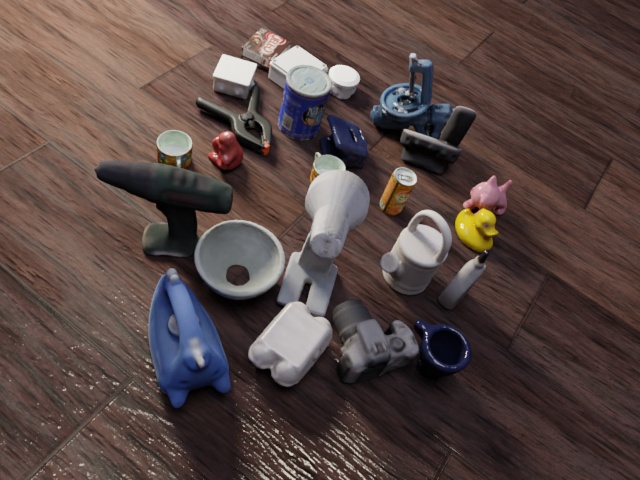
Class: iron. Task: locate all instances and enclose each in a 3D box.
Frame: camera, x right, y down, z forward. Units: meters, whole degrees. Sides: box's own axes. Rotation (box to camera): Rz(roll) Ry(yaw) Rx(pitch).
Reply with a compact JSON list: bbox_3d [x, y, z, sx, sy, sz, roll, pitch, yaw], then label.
[{"bbox_3d":[-0.229,0.134,0.953,0.119,0.141,0.258,-13,60,-23],"label":"iron"}]

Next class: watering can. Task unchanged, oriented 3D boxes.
[{"bbox_3d":[0.192,0.023,1.110,0.101,0.194,0.173,34,54,10],"label":"watering can"}]

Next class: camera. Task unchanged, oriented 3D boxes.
[{"bbox_3d":[0.091,0.170,1.038,0.143,0.101,0.136,-12,59,-22],"label":"camera"}]

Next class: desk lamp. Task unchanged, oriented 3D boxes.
[{"bbox_3d":[0.010,0.004,1.063,0.118,0.213,0.203,17,53,-2],"label":"desk lamp"}]

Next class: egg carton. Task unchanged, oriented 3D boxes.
[{"bbox_3d":[-0.049,0.183,1.011,0.107,0.069,0.150,33,54,10],"label":"egg carton"}]

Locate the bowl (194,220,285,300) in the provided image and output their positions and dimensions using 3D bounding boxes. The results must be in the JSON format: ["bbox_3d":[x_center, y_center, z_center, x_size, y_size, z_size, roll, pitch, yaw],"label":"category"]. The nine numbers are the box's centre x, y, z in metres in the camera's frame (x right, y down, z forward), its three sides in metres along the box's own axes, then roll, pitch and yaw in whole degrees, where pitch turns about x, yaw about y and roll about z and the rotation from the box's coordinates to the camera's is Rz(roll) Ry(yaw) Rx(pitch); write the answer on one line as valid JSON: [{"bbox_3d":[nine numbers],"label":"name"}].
[{"bbox_3d":[-0.152,0.049,1.075,0.167,0.074,0.167,7,54,-10],"label":"bowl"}]

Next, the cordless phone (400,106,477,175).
[{"bbox_3d":[0.274,-0.255,1.335,0.147,0.185,0.094,17,53,-3],"label":"cordless phone"}]

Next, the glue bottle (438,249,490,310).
[{"bbox_3d":[0.290,0.069,1.117,0.037,0.173,0.078,43,56,17],"label":"glue bottle"}]

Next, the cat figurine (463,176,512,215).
[{"bbox_3d":[0.385,-0.101,1.297,0.128,0.118,0.067,-22,63,-27],"label":"cat figurine"}]

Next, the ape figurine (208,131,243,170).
[{"bbox_3d":[-0.200,-0.197,1.226,0.076,0.092,0.078,5,54,-11],"label":"ape figurine"}]

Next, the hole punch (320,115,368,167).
[{"bbox_3d":[0.061,-0.230,1.319,0.101,0.091,0.108,-5,57,-18],"label":"hole punch"}]

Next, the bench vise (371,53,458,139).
[{"bbox_3d":[0.244,-0.348,1.370,0.208,0.219,0.121,-4,56,-17],"label":"bench vise"}]

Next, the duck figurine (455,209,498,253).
[{"bbox_3d":[0.351,-0.035,1.261,0.078,0.086,0.104,-20,62,-26],"label":"duck figurine"}]

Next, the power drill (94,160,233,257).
[{"bbox_3d":[-0.276,-0.057,1.034,0.230,0.208,0.075,3,55,-12],"label":"power drill"}]

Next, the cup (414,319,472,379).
[{"bbox_3d":[0.207,0.205,1.047,0.117,0.095,0.092,43,56,16],"label":"cup"}]
